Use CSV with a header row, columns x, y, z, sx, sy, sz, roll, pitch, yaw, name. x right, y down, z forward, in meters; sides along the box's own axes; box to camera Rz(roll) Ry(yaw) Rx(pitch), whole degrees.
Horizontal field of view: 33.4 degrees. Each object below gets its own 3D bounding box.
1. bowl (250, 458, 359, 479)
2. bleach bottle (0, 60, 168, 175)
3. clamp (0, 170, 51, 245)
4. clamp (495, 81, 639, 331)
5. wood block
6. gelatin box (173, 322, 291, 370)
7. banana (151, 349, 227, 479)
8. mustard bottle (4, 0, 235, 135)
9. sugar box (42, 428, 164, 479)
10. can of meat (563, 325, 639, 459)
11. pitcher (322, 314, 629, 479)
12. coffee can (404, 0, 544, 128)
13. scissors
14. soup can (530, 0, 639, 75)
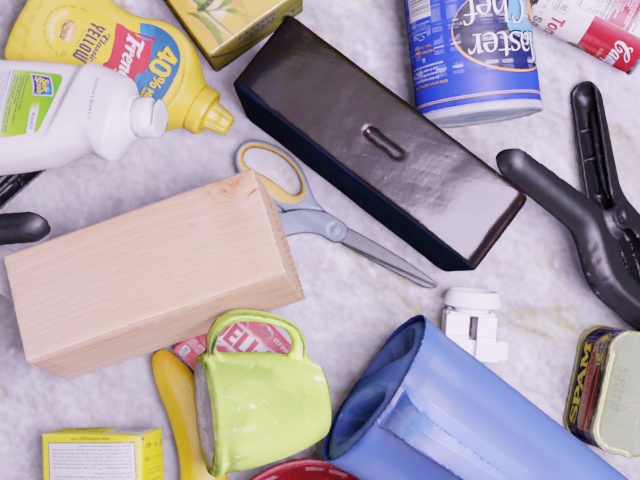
x,y,z,sx,sy,sz,roll,pitch,yaw,name
-0.007,0.254,0.860,0.162,0.055,0.162,0,86,0,bowl
-0.242,-0.091,0.844,0.251,0.068,0.102,3,78,16,bleach bottle
-0.288,-0.019,0.873,0.171,0.120,0.039,-18,123,12,clamp
0.232,-0.023,0.870,0.210,0.036,0.164,55,47,-13,clamp
-0.128,0.030,0.840,0.206,0.090,0.091,-19,71,4,wood block
-0.065,0.096,0.883,0.073,0.030,0.089,-43,88,-3,gelatin box
-0.110,0.190,0.873,0.069,0.037,0.198,3,86,0,banana
-0.157,-0.142,0.886,0.191,0.058,0.096,30,88,1,mustard bottle
-0.172,0.241,0.856,0.093,0.048,0.176,-3,89,19,sugar box
0.240,0.121,0.857,0.057,0.084,0.102,13,86,-1,can of meat
0.133,0.178,0.814,0.242,0.145,0.149,35,43,-6,pitcher
0.121,-0.167,0.862,0.103,0.103,0.140,-6,90,-1,coffee can
-0.006,0.001,0.898,0.202,0.016,0.096,45,89,3,scissors
0.229,-0.191,0.886,0.102,0.068,0.068,28,86,2,soup can
